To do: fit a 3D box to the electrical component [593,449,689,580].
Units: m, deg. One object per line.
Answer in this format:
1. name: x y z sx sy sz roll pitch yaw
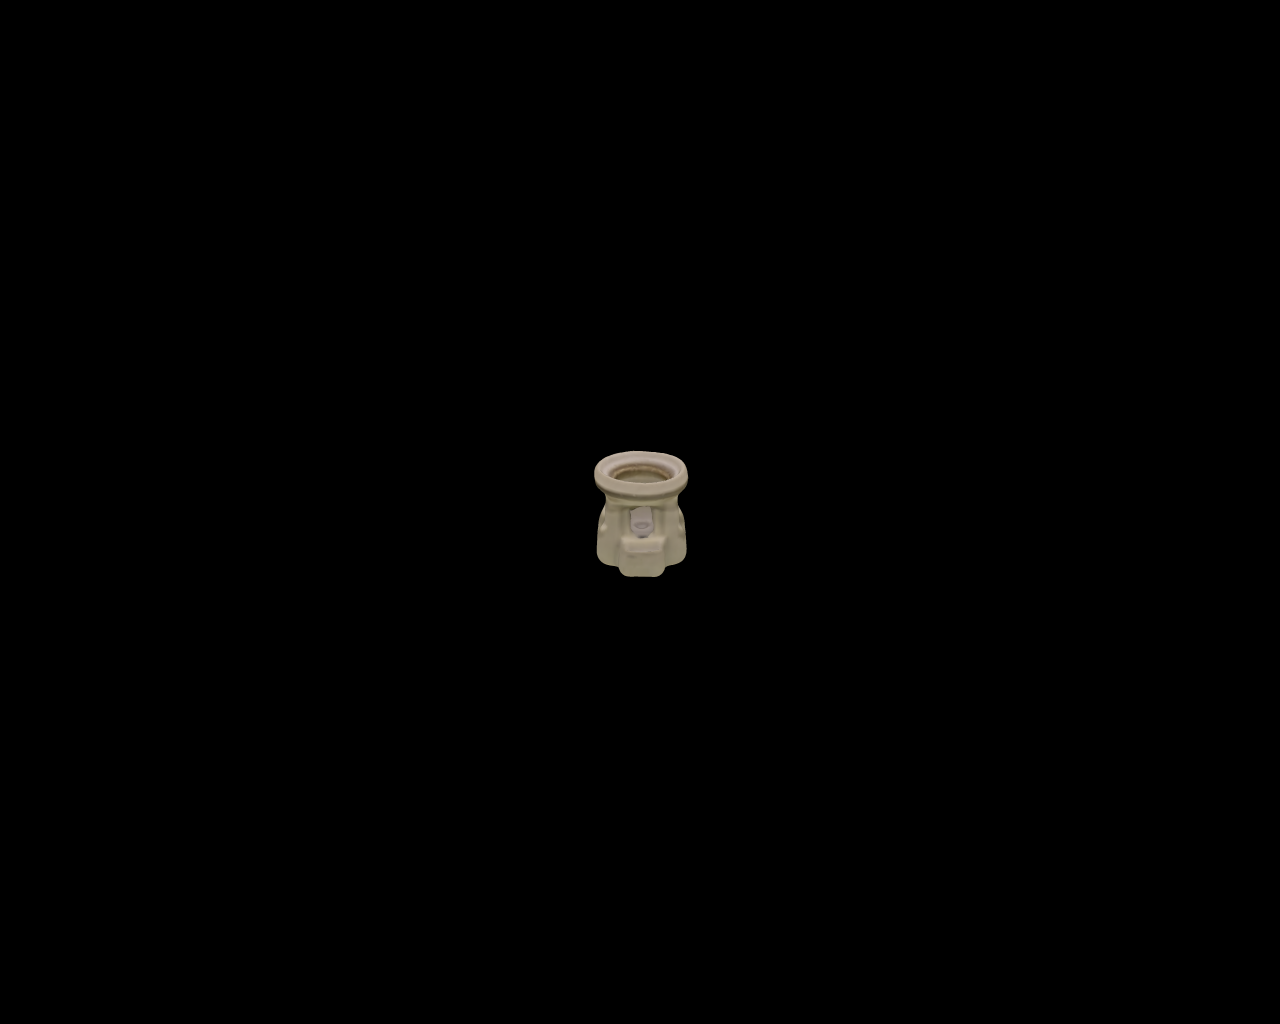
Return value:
1. electrical component: 0.001 -0.003 0.650 0.058 0.056 0.078 0 25 0
